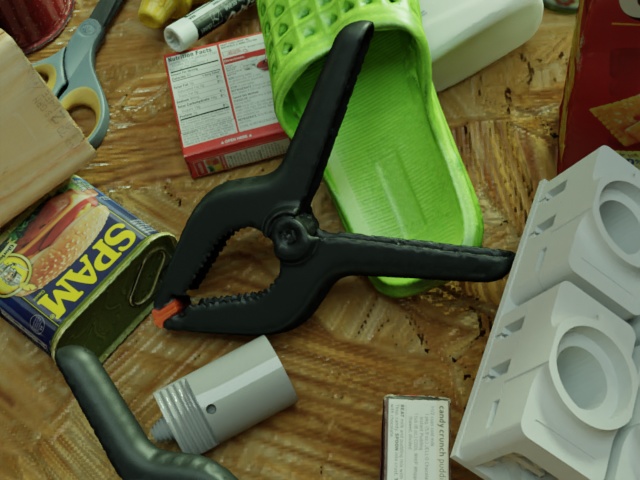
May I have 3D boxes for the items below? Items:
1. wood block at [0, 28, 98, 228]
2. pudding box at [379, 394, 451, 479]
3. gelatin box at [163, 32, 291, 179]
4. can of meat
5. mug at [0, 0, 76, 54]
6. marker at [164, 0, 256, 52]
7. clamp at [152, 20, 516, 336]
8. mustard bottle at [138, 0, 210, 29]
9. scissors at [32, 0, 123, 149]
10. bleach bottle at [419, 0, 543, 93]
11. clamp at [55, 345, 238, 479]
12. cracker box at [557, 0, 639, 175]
[{"bbox_3d":[-0.250,-0.033,0.640,0.206,0.090,0.091,-38,28,-9],"label":"wood block"},{"bbox_3d":[0.047,0.145,0.537,0.039,0.090,0.113,-1,62,4],"label":"pudding box"},{"bbox_3d":[-0.060,-0.091,0.713,0.073,0.030,0.089,-15,60,0],"label":"gelatin box"},{"bbox_3d":[-0.148,0.020,0.647,0.084,0.057,0.102,33,69,24],"label":"can of meat"},{"bbox_3d":[-0.229,-0.180,0.750,0.093,0.081,0.117,-6,61,3],"label":"mug"},{"bbox_3d":[-0.059,-0.167,0.744,0.020,0.020,0.121,36,56,22],"label":"marker"},{"bbox_3d":[-0.004,0.001,0.615,0.210,0.036,0.164,-39,85,15],"label":"clamp"},{"bbox_3d":[-0.082,-0.230,0.774,0.096,0.058,0.191,24,66,2],"label":"mustard bottle"},{"bbox_3d":[-0.153,-0.131,0.753,0.096,0.016,0.201,34,70,20],"label":"scissors"},{"bbox_3d":[0.043,-0.224,0.728,0.102,0.068,0.251,-30,72,1],"label":"bleach bottle"},{"bbox_3d":[-0.102,0.150,0.574,0.171,0.039,0.120,35,102,15],"label":"clamp"},{"bbox_3d":[0.222,-0.106,0.583,0.164,0.214,0.072,4,61,8],"label":"cracker box"}]
